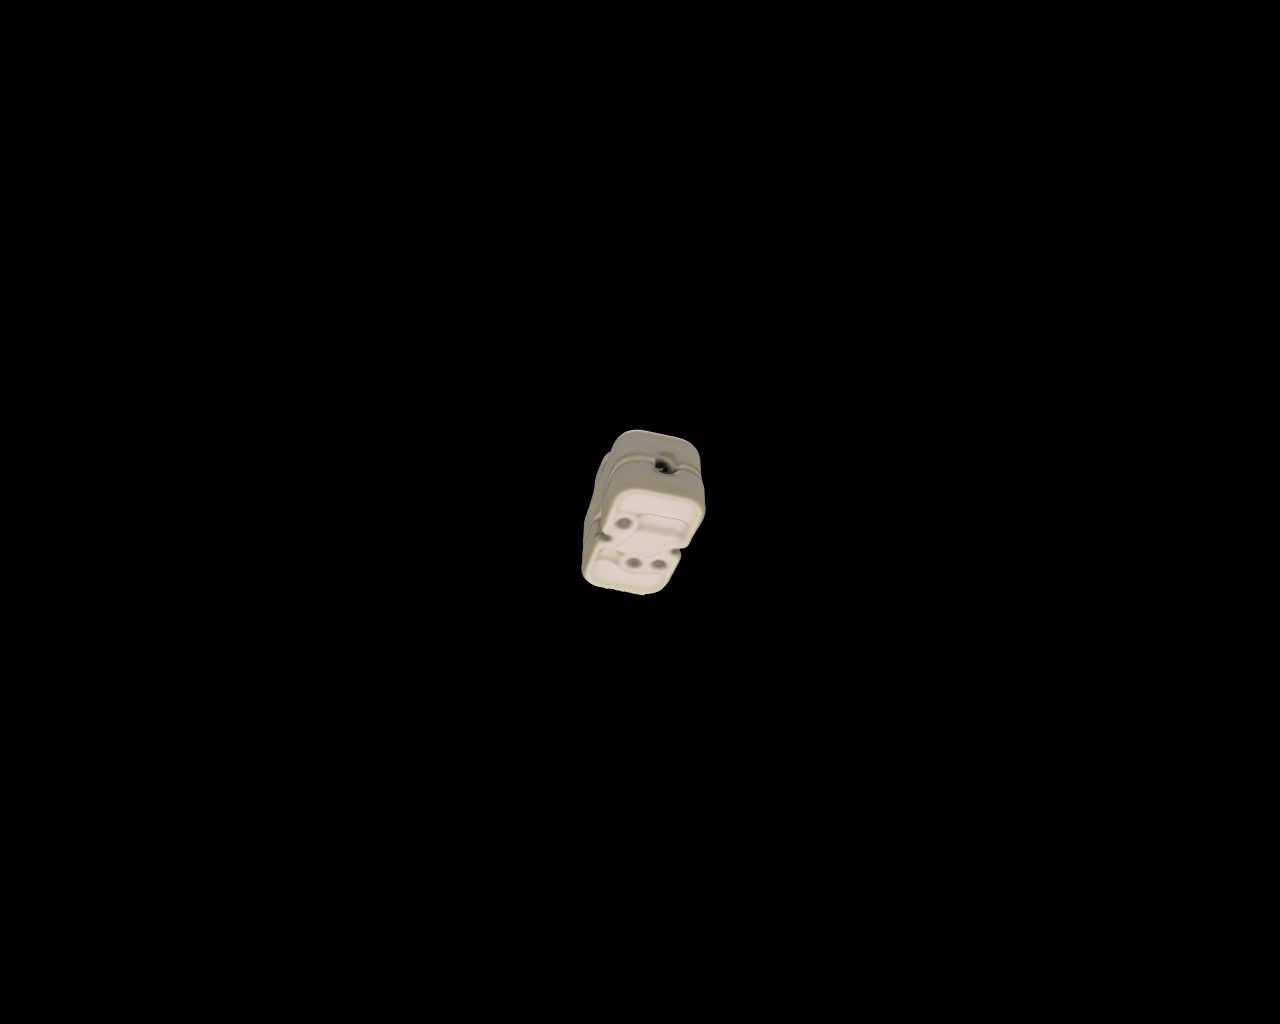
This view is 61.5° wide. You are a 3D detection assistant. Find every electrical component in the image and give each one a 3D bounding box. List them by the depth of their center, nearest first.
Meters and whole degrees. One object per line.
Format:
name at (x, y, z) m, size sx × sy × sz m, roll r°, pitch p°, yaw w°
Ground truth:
electrical component at (0.001, -0.003, 0.650) m, size 0.054 × 0.059 × 0.095 m, roll 11°, pitch -43°, yaw -12°
